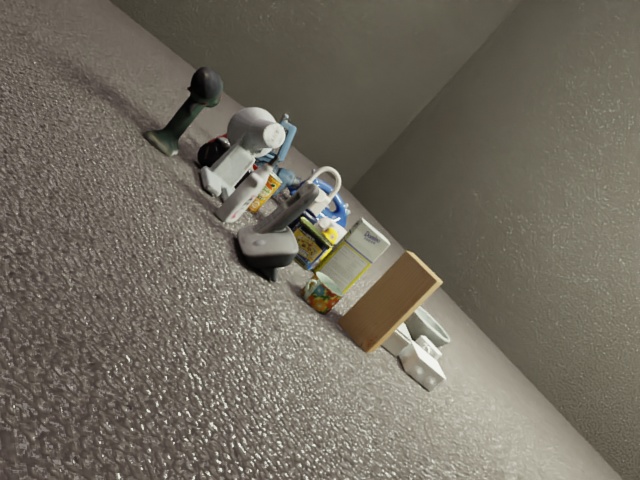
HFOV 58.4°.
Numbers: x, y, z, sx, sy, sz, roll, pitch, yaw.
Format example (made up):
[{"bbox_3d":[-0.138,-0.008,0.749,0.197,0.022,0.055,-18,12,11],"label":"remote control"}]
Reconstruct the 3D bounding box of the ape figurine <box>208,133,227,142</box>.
[{"bbox_3d":[-0.265,-0.256,1.559,0.076,0.092,0.078,49,11,34],"label":"ape figurine"}]

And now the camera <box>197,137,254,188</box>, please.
[{"bbox_3d":[-0.240,-0.207,1.422,0.142,0.100,0.137,48,11,30],"label":"camera"}]

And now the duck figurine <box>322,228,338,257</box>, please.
[{"bbox_3d":[0.014,0.006,1.559,0.077,0.086,0.105,46,10,20],"label":"duck figurine"}]

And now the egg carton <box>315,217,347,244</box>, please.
[{"bbox_3d":[0.045,-0.008,1.792,0.151,0.069,0.107,32,14,-48],"label":"egg carton"}]

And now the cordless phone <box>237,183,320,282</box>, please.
[{"bbox_3d":[-0.067,-0.028,1.077,0.094,0.185,0.147,37,11,-28],"label":"cordless phone"}]

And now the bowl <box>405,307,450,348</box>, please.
[{"bbox_3d":[0.280,0.248,1.604,0.168,0.074,0.167,41,10,-8],"label":"bowl"}]

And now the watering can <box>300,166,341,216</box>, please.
[{"bbox_3d":[-0.013,-0.134,1.733,0.101,0.194,0.172,36,11,-33],"label":"watering can"}]

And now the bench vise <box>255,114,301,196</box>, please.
[{"bbox_3d":[-0.128,-0.257,1.734,0.208,0.219,0.121,38,11,-27],"label":"bench vise"}]

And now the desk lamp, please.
[{"bbox_3d":[-0.171,-0.199,1.324,0.118,0.213,0.202,37,11,-29],"label":"desk lamp"}]

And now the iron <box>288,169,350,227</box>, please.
[{"bbox_3d":[0.017,-0.115,1.929,0.259,0.141,0.118,39,10,-18],"label":"iron"}]

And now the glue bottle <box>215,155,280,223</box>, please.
[{"bbox_3d":[-0.141,-0.108,1.168,0.037,0.173,0.078,43,9,1],"label":"glue bottle"}]

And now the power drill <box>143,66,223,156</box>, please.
[{"bbox_3d":[-0.287,-0.286,1.253,0.076,0.208,0.229,41,10,-10],"label":"power drill"}]

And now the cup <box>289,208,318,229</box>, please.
[{"bbox_3d":[-0.070,-0.045,1.416,0.091,0.095,0.118,44,9,6],"label":"cup"}]
